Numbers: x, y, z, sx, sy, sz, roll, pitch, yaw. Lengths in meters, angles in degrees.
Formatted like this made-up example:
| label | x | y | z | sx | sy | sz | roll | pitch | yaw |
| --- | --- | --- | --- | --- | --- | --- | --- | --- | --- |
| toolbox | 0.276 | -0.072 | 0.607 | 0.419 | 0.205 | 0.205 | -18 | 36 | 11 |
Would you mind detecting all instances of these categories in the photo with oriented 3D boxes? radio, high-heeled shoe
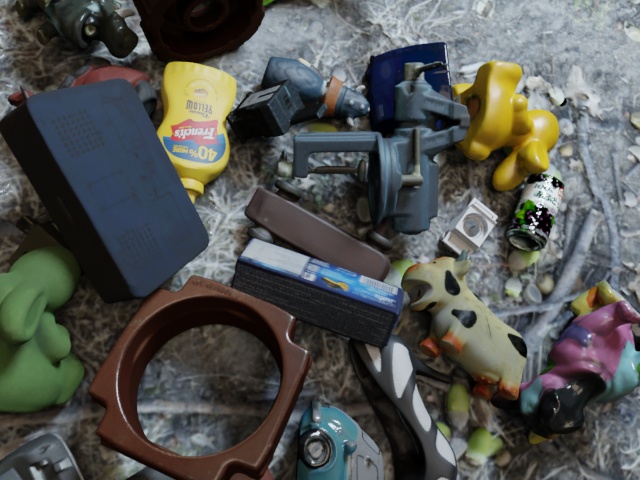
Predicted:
| label | x | y | z | sx | sy | sz | roll | pitch | yaw |
| --- | --- | --- | --- | --- | --- | --- | --- | --- | --- |
| radio | -0.229 | -0.057 | 0.602 | 0.131 | 0.073 | 0.229 | -41 | 113 | -46 |
| high-heeled shoe | 0.082 | 0.236 | 0.639 | 0.145 | 0.086 | 0.249 | 19 | 64 | -9 |

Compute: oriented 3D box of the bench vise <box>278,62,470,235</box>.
| label | x | y | z | sx | sy | sz | roll | pitch | yaw |
| --- | --- | --- | --- | --- | --- | --- | --- | --- | --- |
| bench vise | 0.065 | -0.115 | 0.691 | 0.241 | 0.129 | 0.223 | -1 | 112 | -2 |

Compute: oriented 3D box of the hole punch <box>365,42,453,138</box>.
| label | x | y | z | sx | sy | sz | roll | pitch | yaw |
| --- | --- | --- | --- | --- | --- | --- | --- | --- | --- |
| hole punch | 0.128 | -0.215 | 0.768 | 0.116 | 0.092 | 0.142 | -2 | 79 | -8 |

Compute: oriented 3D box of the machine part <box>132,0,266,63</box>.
| label | x | y | z | sx | sy | sz | roll | pitch | yaw |
| --- | --- | --- | --- | --- | --- | --- | --- | --- | --- |
| machine part | -0.154 | -0.304 | 0.695 | 0.179 | 0.179 | 0.056 | -26 | 79 | -16 |

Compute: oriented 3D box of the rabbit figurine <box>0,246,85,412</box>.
| label | x | y | z | sx | sy | sz | roll | pitch | yaw |
| --- | --- | --- | --- | --- | --- | --- | --- | --- | --- |
| rabbit figurine | -0.318 | 0.082 | 0.562 | 0.121 | 0.159 | 0.170 | 15 | 79 | 3 |

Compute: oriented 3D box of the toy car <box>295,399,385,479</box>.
| label | x | y | z | sx | sy | sz | roll | pitch | yaw |
| --- | --- | --- | --- | --- | --- | --- | --- | --- | --- |
| toy car | 0.021 | 0.265 | 0.603 | 0.103 | 0.109 | 0.161 | 3 | 78 | -1 |

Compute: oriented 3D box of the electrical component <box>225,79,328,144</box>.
| label | x | y | z | sx | sy | sz | roll | pitch | yaw |
| --- | --- | --- | --- | --- | --- | --- | --- | --- | --- |
| electrical component | -0.054 | -0.169 | 0.696 | 0.047 | 0.119 | 0.075 | 59 | 44 | -31 |

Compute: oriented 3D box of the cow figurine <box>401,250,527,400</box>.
| label | x | y | z | sx | sy | sz | roll | pitch | yaw |
| --- | --- | --- | --- | --- | --- | --- | --- | --- | --- |
| cow figurine | 0.186 | 0.100 | 0.691 | 0.195 | 0.085 | 0.127 | 40 | 58 | -6 |

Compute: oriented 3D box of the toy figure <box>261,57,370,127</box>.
| label | x | y | z | sx | sy | sz | roll | pitch | yaw |
| --- | --- | --- | --- | --- | --- | --- | --- | --- | --- |
| toy figure | -0.004 | -0.209 | 0.754 | 0.154 | 0.064 | 0.058 | 19 | 35 | -10 |

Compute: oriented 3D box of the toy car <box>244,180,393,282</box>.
| label | x | y | z | sx | sy | sz | roll | pitch | yaw |
| --- | --- | --- | --- | --- | --- | --- | --- | --- | --- |
| toy car | -0.001 | -0.002 | 0.703 | 0.202 | 0.053 | 0.089 | 28 | 92 | -1 |

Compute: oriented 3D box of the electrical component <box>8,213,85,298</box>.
| label | x | y | z | sx | sy | sz | roll | pitch | yaw |
| --- | --- | --- | --- | --- | --- | --- | --- | --- | --- |
| electrical component | -0.319 | 0.015 | 0.643 | 0.102 | 0.045 | 0.078 | 35 | 100 | 2 |

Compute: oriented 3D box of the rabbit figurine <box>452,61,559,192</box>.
| label | x | y | z | sx | sy | sz | roll | pitch | yaw |
| --- | --- | --- | --- | --- | --- | --- | --- | --- | --- |
| rabbit figurine | 0.281 | -0.159 | 0.770 | 0.173 | 0.122 | 0.162 | 7 | 66 | -29 |

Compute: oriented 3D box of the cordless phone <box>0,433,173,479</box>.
| label | x | y | z | sx | sy | sz | roll | pitch | yaw |
| --- | --- | --- | --- | --- | --- | --- | --- | --- | --- |
| cordless phone | -0.244 | 0.263 | 0.582 | 0.184 | 0.088 | 0.146 | -25 | 81 | -28 |

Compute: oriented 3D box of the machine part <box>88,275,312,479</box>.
| label | x | y | z | sx | sy | sz | roll | pitch | yaw |
| --- | --- | --- | --- | --- | --- | --- | --- | --- | --- |
| machine part | -0.126 | 0.156 | 0.592 | 0.202 | 0.087 | 0.201 | 20 | 59 | 10 |

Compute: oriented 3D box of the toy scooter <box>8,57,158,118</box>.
| label | x | y | z | sx | sy | sz | roll | pitch | yaw |
| --- | --- | --- | --- | --- | --- | --- | --- | --- | --- |
| toy scooter | -0.307 | -0.166 | 0.677 | 0.135 | 0.075 | 0.184 | 40 | 76 | 2 |

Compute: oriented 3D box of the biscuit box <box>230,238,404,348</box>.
| label | x | y | z | sx | sy | sz | roll | pitch | yaw |
| --- | --- | --- | --- | --- | --- | --- | --- | --- | --- |
| biscuit box | -0.003 | 0.065 | 0.654 | 0.203 | 0.062 | 0.059 | 19 | 30 | 4 |

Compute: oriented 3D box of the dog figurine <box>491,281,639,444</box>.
| label | x | y | z | sx | sy | sz | roll | pitch | yaw |
| --- | --- | --- | --- | --- | --- | --- | --- | --- | --- |
| dog figurine | 0.333 | 0.166 | 0.704 | 0.219 | 0.191 | 0.108 | -43 | 90 | 16 |

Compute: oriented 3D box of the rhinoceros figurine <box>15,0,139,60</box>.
| label | x | y | z | sx | sy | sz | roll | pitch | yaw |
| --- | --- | --- | --- | --- | --- | --- | --- | --- | --- |
| rhinoceros figurine | -0.315 | -0.297 | 0.697 | 0.190 | 0.073 | 0.112 | 41 | 45 | 20 |
